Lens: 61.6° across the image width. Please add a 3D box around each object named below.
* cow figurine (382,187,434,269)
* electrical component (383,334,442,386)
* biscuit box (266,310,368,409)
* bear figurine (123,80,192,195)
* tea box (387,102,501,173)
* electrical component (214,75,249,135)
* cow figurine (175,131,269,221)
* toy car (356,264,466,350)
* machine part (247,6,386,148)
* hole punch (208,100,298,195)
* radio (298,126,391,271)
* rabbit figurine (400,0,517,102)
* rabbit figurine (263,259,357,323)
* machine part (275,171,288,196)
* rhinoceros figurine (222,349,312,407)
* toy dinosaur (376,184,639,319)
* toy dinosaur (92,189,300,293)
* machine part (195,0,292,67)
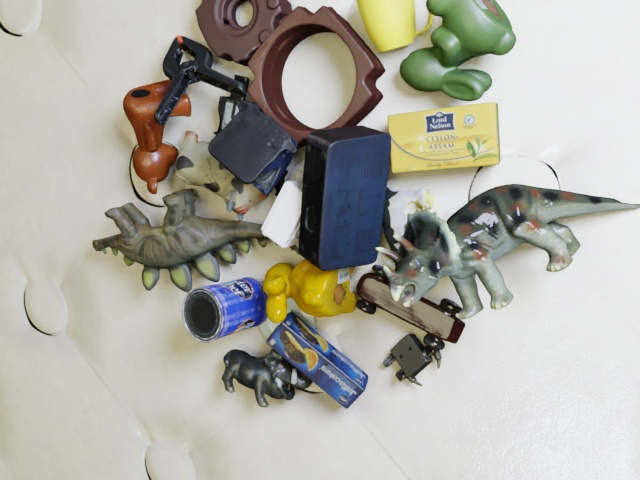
[{"bbox_3d":[0.144,-0.006,0.923,0.098,0.068,0.167,4,100,27],"label":"cow figurine"},{"bbox_3d":[0.172,0.217,0.976,0.102,0.045,0.078,-54,51,20],"label":"electrical component"},{"bbox_3d":[-0.003,0.227,1.024,0.203,0.059,0.063,39,111,1],"label":"biscuit box"},{"bbox_3d":[-0.311,-0.199,1.053,0.132,0.120,0.195,-16,129,-16],"label":"bear figurine"},{"bbox_3d":[0.201,-0.163,0.866,0.170,0.068,0.098,-3,101,23],"label":"tea box"},{"bbox_3d":[-0.151,-0.244,1.001,0.075,0.048,0.119,16,107,17],"label":"electrical component"},{"bbox_3d":[-0.183,-0.117,1.004,0.195,0.085,0.127,19,81,16],"label":"cow figurine"},{"bbox_3d":[0.158,0.118,0.952,0.202,0.053,0.089,25,99,20],"label":"toy car"},{"bbox_3d":[-0.006,-0.272,0.917,0.201,0.087,0.201,-41,84,26],"label":"machine part"},{"bbox_3d":[-0.107,-0.150,0.910,0.142,0.092,0.116,43,89,21],"label":"hole punch"},{"bbox_3d":[0.039,-0.067,0.887,0.073,0.131,0.229,31,124,50],"label":"radio"},{"bbox_3d":[0.207,-0.289,0.831,0.159,0.121,0.170,49,132,-1],"label":"rabbit figurine"},{"bbox_3d":[-0.038,0.090,0.987,0.173,0.162,0.121,12,119,37],"label":"rabbit figurine"},{"bbox_3d":[-0.082,-0.145,0.980,0.039,0.084,0.138,-11,90,-5],"label":"machine part"},{"bbox_3d":[-0.107,0.271,1.087,0.191,0.073,0.112,9,94,22],"label":"rhinoceros figurine"},{"bbox_3d":[0.270,-0.013,0.820,0.405,0.131,0.192,-32,86,-7],"label":"toy dinosaur"},{"bbox_3d":[-0.271,-0.001,1.079,0.472,0.105,0.198,-8,105,22],"label":"toy dinosaur"},{"bbox_3d":[-0.138,-0.403,0.958,0.180,0.056,0.179,5,102,22],"label":"machine part"}]
